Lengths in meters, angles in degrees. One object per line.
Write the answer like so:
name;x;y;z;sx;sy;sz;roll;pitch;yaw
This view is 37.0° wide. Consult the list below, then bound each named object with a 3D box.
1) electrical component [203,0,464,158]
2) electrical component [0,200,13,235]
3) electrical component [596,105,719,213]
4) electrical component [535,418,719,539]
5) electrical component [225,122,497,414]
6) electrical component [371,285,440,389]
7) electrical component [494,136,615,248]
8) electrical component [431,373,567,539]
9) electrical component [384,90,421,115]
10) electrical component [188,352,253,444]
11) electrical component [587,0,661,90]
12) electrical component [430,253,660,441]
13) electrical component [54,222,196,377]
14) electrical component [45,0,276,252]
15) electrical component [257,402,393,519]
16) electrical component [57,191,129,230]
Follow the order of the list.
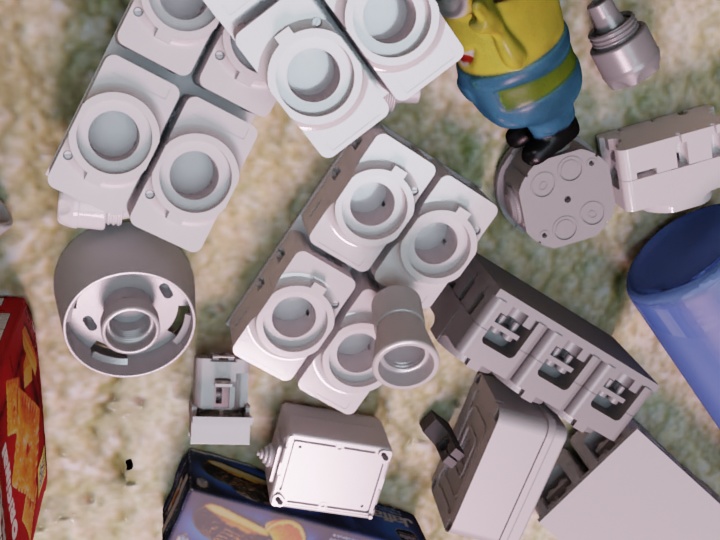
electrical component;-0.036;-0.170;0.621;0.105;0.060;0.186;-37;108;4
electrical component;-0.271;-0.022;0.721;0.044;0.044;0.065;40;104;-21
electrical component;0.226;-0.078;0.784;0.089;0.050;0.055;-16;112;-4
electrical component;0.236;0.205;0.887;0.186;0.060;0.105;41;99;-21
electrical component;0.000;0.000;0.767;0.105;0.060;0.186;31;102;-19
electrical component;0.027;0.041;0.717;0.044;0.065;0.044;-3;129;-4
electrical component;0.141;-0.058;0.776;0.080;0.051;0.080;-3;111;-9
electrical component;0.106;0.147;0.833;0.057;0.078;0.113;17;107;-13
electrical component;0.010;-0.123;0.731;0.062;0.043;0.043;0;110;-12
electrical component;-0.101;0.092;0.780;0.042;0.081;0.063;4;87;-12
electrical component;0.180;-0.160;0.748;0.043;0.043;0.062;-33;111;3
electrical component;0.131;0.058;0.796;0.150;0.089;0.061;30;102;-19
electrical component;-0.164;0.024;0.757;0.099;0.064;0.099;-8;125;-12
electrical component;-0.111;-0.117;0.685;0.105;0.060;0.186;26;93;-18
electrical component;-0.032;0.141;0.814;0.096;0.061;0.061;11;108;-14
electrical component;-0.174;-0.044;0.733;0.061;0.035;0.035;6;109;-14
